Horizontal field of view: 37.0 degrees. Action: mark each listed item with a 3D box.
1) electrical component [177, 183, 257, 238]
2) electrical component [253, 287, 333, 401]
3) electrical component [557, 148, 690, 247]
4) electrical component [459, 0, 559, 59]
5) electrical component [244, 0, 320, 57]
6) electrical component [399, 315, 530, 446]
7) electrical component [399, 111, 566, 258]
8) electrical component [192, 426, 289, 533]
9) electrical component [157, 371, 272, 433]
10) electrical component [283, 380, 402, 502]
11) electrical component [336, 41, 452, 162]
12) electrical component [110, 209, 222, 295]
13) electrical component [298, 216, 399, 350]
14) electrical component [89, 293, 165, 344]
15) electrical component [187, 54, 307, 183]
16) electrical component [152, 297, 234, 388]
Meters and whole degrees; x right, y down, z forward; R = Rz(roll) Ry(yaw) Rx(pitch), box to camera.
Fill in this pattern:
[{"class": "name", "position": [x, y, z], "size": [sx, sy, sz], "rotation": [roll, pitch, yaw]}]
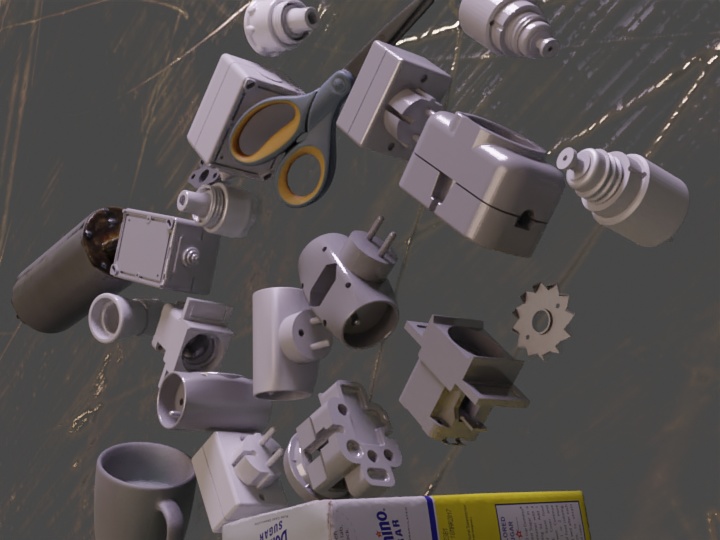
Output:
[{"class": "electrical component", "position": [-0.119, -0.051, 0.885], "size": [0.043, 0.062, 0.043], "rotation": [-17, 68, 49]}, {"class": "electrical component", "position": [-0.046, 0.051, 0.782], "size": [0.079, 0.043, 0.077], "rotation": [-21, 65, 47]}, {"class": "electrical component", "position": [0.134, -0.041, 0.554], "size": [0.040, 0.078, 0.040], "rotation": [-40, 37, 39]}, {"class": "electrical component", "position": [0.094, -0.150, 0.658], "size": [0.078, 0.040, 0.040], "rotation": [48, 118, 46]}, {"class": "electrical component", "position": [-0.059, -0.197, 0.862], "size": [0.062, 0.048, 0.048], "rotation": [2, 83, 45]}, {"class": "electrical component", "position": [0.058, 0.067, 0.647], "size": [0.081, 0.042, 0.063], "rotation": [48, 120, 47]}, {"class": "electrical component", "position": [0.074, -0.056, 0.648], "size": [0.095, 0.054, 0.059], "rotation": [43, 114, 48]}, {"class": "electrical component", "position": [-0.080, 0.147, 0.797], "size": [0.076, 0.047, 0.065], "rotation": [-49, 48, 31]}, {"class": "electrical component", "position": [-0.123, 0.104, 0.837], "size": [0.079, 0.077, 0.044], "rotation": [-10, 73, 50]}, {"class": "electrical component", "position": [-0.014, 0.121, 0.713], "size": [0.057, 0.058, 0.078], "rotation": [-44, 49, 33]}, {"class": "electrical component", "position": [0.032, -0.105, 0.720], "size": [0.076, 0.047, 0.065], "rotation": [47, 117, 46]}, {"class": "electrical component", "position": [-0.162, -0.014, 0.937], "size": [0.096, 0.061, 0.061], "rotation": [11, 90, 45]}, {"class": "electrical component", "position": [0.000, 0.000, 0.736], "size": [0.079, 0.043, 0.077], "rotation": [-58, 42, 24]}, {"class": "electrical component", "position": [-0.205, 0.043, 0.966], "size": [0.044, 0.065, 0.044], "rotation": [-1, 88, 34]}, {"class": "electrical component", "position": [-0.096, -0.118, 0.873], "size": [0.061, 0.062, 0.096], "rotation": [49, 119, 46]}, {"class": "electrical component", "position": [-0.143, 0.059, 0.904], "size": [0.064, 0.042, 0.081], "rotation": [34, 107, 52]}]
